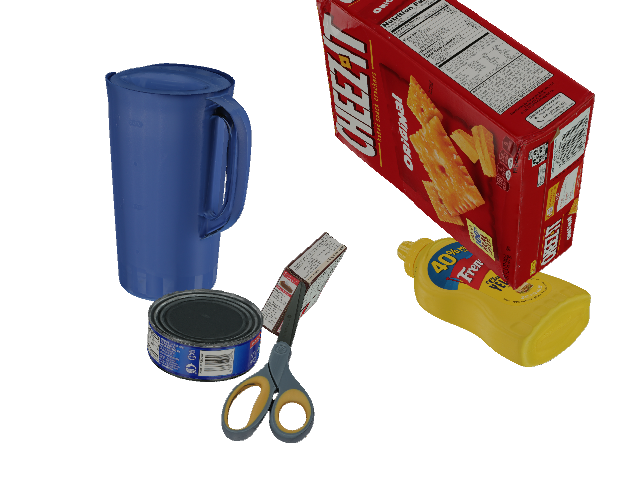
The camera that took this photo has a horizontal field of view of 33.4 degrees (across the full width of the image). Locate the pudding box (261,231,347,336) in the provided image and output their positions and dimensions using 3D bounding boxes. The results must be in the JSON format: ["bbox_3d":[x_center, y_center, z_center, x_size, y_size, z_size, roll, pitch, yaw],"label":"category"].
[{"bbox_3d":[-0.021,0.051,1.242,0.039,0.090,0.113,33,32,7],"label":"pudding box"}]

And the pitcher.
[{"bbox_3d":[-0.153,-0.059,1.134,0.145,0.243,0.149,0,22,-9],"label":"pitcher"}]

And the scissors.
[{"bbox_3d":[-0.025,0.123,1.051,0.096,0.016,0.201,20,50,19],"label":"scissors"}]

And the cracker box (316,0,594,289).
[{"bbox_3d":[0.091,-0.088,0.781,0.072,0.164,0.214,-36,57,-19],"label":"cracker box"}]

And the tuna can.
[{"bbox_3d":[-0.087,0.070,0.798,0.086,0.034,0.086,6,24,-3],"label":"tuna can"}]

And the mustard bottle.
[{"bbox_3d":[0.144,0.043,0.978,0.096,0.058,0.192,-30,40,-31],"label":"mustard bottle"}]
